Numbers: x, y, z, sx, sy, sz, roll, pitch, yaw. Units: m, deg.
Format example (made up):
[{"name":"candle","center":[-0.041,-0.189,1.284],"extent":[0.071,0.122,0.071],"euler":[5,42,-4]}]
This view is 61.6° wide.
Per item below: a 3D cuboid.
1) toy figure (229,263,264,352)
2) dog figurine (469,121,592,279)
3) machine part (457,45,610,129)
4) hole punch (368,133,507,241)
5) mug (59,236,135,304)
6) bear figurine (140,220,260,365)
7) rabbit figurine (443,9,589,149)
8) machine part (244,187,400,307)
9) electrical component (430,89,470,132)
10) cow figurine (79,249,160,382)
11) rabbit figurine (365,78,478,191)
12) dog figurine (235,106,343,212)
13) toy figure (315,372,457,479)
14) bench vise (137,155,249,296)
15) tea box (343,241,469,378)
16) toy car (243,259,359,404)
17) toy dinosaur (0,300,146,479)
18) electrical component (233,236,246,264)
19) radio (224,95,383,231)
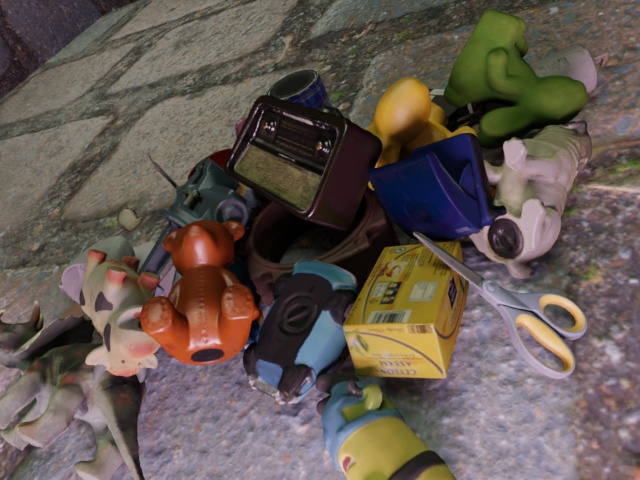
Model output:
[{"name":"toy figure","center":[-0.107,0.096,0.729],"extent":[0.064,0.057,0.155],"euler":[-29,42,8]},{"name":"dog figurine","center":[0.274,-0.054,0.656],"extent":[0.190,0.172,0.121],"euler":[-11,13,-33]},{"name":"machine part","center":[0.322,-0.226,0.816],"extent":[0.243,0.079,0.079],"euler":[-23,38,7]},{"name":"hole punch","center":[0.129,-0.053,0.622],"extent":[0.092,0.115,0.142],"euler":[-19,5,-36]},{"name":"mug","center":[-0.337,0.045,0.822],"extent":[0.110,0.080,0.107],"euler":[-19,26,21]},{"name":"bear figurine","center":[-0.135,0.038,0.626],"extent":[0.120,0.131,0.196],"euler":[-6,57,-6]},{"name":"rabbit figurine","center":[0.263,-0.202,0.719],"extent":[0.170,0.121,0.159],"euler":[36,93,19]},{"name":"machine part","center":[-0.002,-0.002,0.753],"extent":[0.201,0.087,0.201],"euler":[-24,38,7]},{"name":"electrical component","center":[0.179,-0.194,0.886],"extent":[0.115,0.058,0.134],"euler":[23,60,43]},{"name":"cow figurine","center":[-0.253,0.095,0.678],"extent":[0.195,0.085,0.127],"euler":[23,99,52]},{"name":"rabbit figurine","center":[0.115,-0.143,0.724],"extent":[0.162,0.173,0.122],"euler":[-31,58,5]},{"name":"dog figurine","center":[-0.038,-0.124,0.869],"extent":[0.219,0.108,0.191],"euler":[17,100,32]},{"name":"toy figure","center":[0.055,0.194,0.498],"extent":[0.089,0.082,0.180],"euler":[-32,35,-3]},{"name":"bench vise","center":[-0.206,-0.010,0.802],"extent":[0.224,0.128,0.240],"euler":[25,78,45]},{"name":"tea box","center":[0.100,0.070,0.585],"extent":[0.098,0.068,0.170],"euler":[-5,25,28]},{"name":"toy car","center":[-0.007,0.111,0.611],"extent":[0.109,0.102,0.161],"euler":[11,68,39]},{"name":"toy dinosaur","center":[-0.311,0.190,0.707],"extent":[0.405,0.131,0.192],"euler":[7,49,29]},{"name":"electrical component","center":[-0.143,-0.002,0.877],"extent":[0.102,0.045,0.078],"euler":[7,78,40]},{"name":"radio","center":[-0.029,-0.110,0.722],"extent":[0.230,0.073,0.131],"euler":[31,99,46]}]
